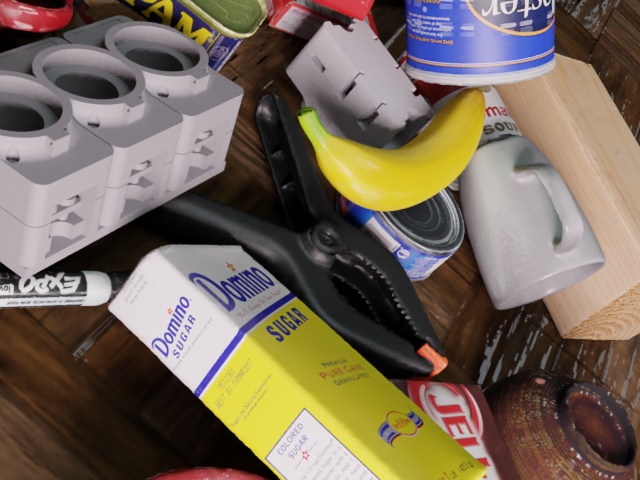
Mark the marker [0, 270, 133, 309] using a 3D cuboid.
[{"bbox_3d":[-0.132,0.023,0.510,0.120,0.020,0.020,2,55,-42],"label":"marker"}]

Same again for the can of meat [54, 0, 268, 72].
[{"bbox_3d":[-0.097,-0.133,0.633,0.102,0.084,0.057,37,38,-11],"label":"can of meat"}]

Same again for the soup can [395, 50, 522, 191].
[{"bbox_3d":[0.103,-0.097,0.802,0.068,0.069,0.102,0,56,-43],"label":"soup can"}]

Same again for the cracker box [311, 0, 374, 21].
[{"bbox_3d":[-0.040,-0.260,0.775,0.213,0.072,0.164,23,40,-2],"label":"cracker box"}]

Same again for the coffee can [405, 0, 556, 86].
[{"bbox_3d":[0.106,-0.183,0.710,0.103,0.140,0.103,-4,22,1],"label":"coffee can"}]

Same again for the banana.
[{"bbox_3d":[0.058,-0.056,0.673,0.197,0.037,0.069,-16,107,-52],"label":"banana"}]

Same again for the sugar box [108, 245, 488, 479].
[{"bbox_3d":[-0.009,0.071,0.507,0.176,0.048,0.093,43,15,17],"label":"sugar box"}]

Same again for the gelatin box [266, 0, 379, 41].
[{"bbox_3d":[-0.003,-0.183,0.814,0.089,0.030,0.073,13,49,-35],"label":"gelatin box"}]

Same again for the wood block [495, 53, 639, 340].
[{"bbox_3d":[0.197,-0.035,0.813,0.090,0.091,0.206,6,52,-40],"label":"wood block"}]

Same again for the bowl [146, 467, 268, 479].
[{"bbox_3d":[-0.041,0.175,0.423,0.162,0.055,0.162,25,42,-24],"label":"bowl"}]

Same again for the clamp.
[{"bbox_3d":[-0.004,0.001,0.635,0.210,0.036,0.164,41,39,-1],"label":"clamp"}]

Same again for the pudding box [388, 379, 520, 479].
[{"bbox_3d":[0.067,0.131,0.578,0.089,0.039,0.113,8,50,-38],"label":"pudding box"}]

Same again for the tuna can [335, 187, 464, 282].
[{"bbox_3d":[0.054,-0.017,0.709,0.086,0.034,0.086,25,42,-25],"label":"tuna can"}]

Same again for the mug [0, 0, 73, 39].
[{"bbox_3d":[-0.175,-0.143,0.561,0.117,0.093,0.081,38,26,28],"label":"mug"}]
